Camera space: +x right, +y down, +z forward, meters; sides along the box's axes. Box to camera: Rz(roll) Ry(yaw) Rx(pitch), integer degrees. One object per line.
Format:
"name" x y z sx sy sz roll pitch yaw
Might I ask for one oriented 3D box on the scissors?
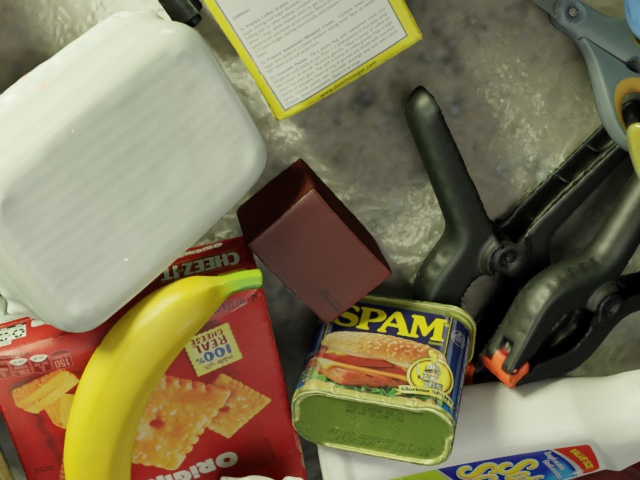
"scissors" 0.146 -0.110 0.616 0.201 0.016 0.096 14 83 -19

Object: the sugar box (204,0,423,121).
"sugar box" -0.028 -0.158 0.554 0.093 0.048 0.176 -31 115 3

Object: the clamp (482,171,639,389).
"clamp" 0.173 0.024 0.671 0.171 0.039 0.120 -32 123 -17

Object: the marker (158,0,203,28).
"marker" -0.101 -0.159 0.551 0.020 0.020 0.121 -36 119 6

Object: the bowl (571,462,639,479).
"bowl" 0.206 0.206 0.758 0.162 0.055 0.162 -2 83 19

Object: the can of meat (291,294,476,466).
"can of meat" 0.038 0.083 0.646 0.102 0.084 0.057 8 132 10

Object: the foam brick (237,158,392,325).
"foam brick" -0.004 0.001 0.635 0.053 0.051 0.078 -38 118 9

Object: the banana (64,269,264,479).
"banana" -0.101 0.093 0.583 0.069 0.037 0.198 22 111 -20

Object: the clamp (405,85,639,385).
"clamp" 0.120 -0.001 0.671 0.164 0.036 0.210 -5 121 -18

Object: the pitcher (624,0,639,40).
"pitcher" 0.304 -0.131 0.601 0.242 0.149 0.145 19 152 -18

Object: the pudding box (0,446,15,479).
"pudding box" -0.204 0.113 0.594 0.039 0.113 0.090 -26 148 -13

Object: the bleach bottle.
"bleach bottle" 0.127 0.126 0.695 0.251 0.068 0.102 -12 141 2

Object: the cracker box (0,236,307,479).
"cracker box" -0.098 0.119 0.662 0.164 0.072 0.214 -14 119 -6
